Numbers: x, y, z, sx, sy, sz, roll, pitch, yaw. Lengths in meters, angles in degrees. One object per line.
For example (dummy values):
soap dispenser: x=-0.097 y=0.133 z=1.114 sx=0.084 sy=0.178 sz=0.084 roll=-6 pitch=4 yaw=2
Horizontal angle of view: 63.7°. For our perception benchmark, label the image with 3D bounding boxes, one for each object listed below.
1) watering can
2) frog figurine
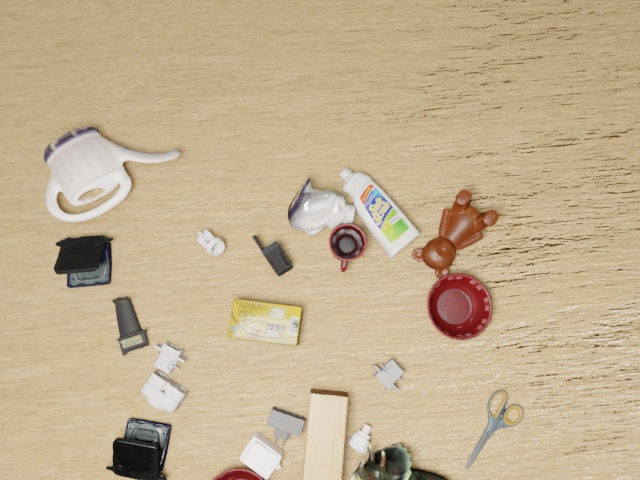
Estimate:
watering can: x=-0.547 y=-0.194 z=1.305 sx=0.349 sy=0.225 sz=0.103 roll=-34 pitch=-8 yaw=-7
frog figurine: x=0.004 y=-0.065 z=1.290 sx=0.159 sy=0.135 sz=0.125 roll=29 pitch=24 yaw=-5
